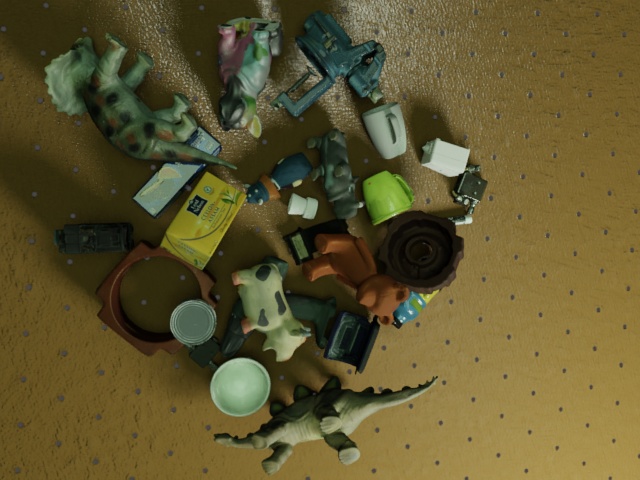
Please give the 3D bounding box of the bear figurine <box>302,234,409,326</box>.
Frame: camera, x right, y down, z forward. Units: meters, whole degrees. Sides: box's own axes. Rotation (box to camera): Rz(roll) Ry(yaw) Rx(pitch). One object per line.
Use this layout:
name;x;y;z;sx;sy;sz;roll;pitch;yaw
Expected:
bear figurine;0.073;0.081;1.075;0.132;0.120;0.196;-10;52;-36

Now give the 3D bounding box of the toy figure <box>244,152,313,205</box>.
toy figure;-0.087;-0.121;1.119;0.154;0.064;0.057;-35;135;-2

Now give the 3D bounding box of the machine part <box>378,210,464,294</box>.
machine part;0.211;0.027;1.116;0.179;0.056;0.179;-8;66;18

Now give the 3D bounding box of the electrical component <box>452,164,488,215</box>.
electrical component;0.332;-0.117;1.193;0.078;0.045;0.102;28;88;-8

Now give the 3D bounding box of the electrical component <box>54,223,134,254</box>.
electrical component;-0.437;-0.004;1.038;0.134;0.115;0.058;-2;91;-11

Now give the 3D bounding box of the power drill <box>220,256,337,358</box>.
power drill;-0.080;0.162;1.128;0.207;0.086;0.232;19;87;-2

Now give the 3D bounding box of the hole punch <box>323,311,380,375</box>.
hole punch;0.068;0.210;1.132;0.092;0.115;0.142;18;85;7

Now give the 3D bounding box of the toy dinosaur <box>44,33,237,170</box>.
toy dinosaur;-0.357;-0.234;1.013;0.192;0.131;0.404;-39;92;17

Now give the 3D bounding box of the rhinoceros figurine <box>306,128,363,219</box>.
rhinoceros figurine;0.033;-0.137;1.118;0.073;0.112;0.190;-16;79;23

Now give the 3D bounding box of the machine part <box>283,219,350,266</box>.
machine part;-0.002;-0.003;1.149;0.139;0.039;0.084;-27;88;-5

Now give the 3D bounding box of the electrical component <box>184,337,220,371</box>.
electrical component;-0.239;0.231;1.127;0.094;0.021;0.063;44;85;-8

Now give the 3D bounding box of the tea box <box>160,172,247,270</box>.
tea box;-0.227;-0.039;1.054;0.098;0.068;0.169;30;54;-11

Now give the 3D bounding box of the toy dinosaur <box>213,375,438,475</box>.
toy dinosaur;0.020;0.350;1.080;0.472;0.199;0.105;-10;103;1

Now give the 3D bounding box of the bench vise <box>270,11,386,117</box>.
bench vise;0.009;-0.330;1.093;0.240;0.129;0.223;-40;102;4

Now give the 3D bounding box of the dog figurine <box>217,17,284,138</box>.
dog figurine;-0.147;-0.322;1.081;0.109;0.191;0.219;13;121;8

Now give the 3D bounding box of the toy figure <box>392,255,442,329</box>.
toy figure;0.206;0.111;1.163;0.082;0.089;0.180;37;83;22

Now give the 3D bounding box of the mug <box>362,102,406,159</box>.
mug;0.148;-0.227;1.132;0.081;0.110;0.107;-27;110;-13

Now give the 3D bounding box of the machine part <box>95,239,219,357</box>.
machine part;-0.322;0.112;1.077;0.201;0.087;0.201;41;84;-9

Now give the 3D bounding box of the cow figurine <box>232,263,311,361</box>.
cow figurine;-0.093;0.140;1.049;0.127;0.085;0.194;-14;88;-1

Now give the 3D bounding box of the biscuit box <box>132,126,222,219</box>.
biscuit box;-0.286;-0.136;1.084;0.063;0.059;0.202;42;85;-8
